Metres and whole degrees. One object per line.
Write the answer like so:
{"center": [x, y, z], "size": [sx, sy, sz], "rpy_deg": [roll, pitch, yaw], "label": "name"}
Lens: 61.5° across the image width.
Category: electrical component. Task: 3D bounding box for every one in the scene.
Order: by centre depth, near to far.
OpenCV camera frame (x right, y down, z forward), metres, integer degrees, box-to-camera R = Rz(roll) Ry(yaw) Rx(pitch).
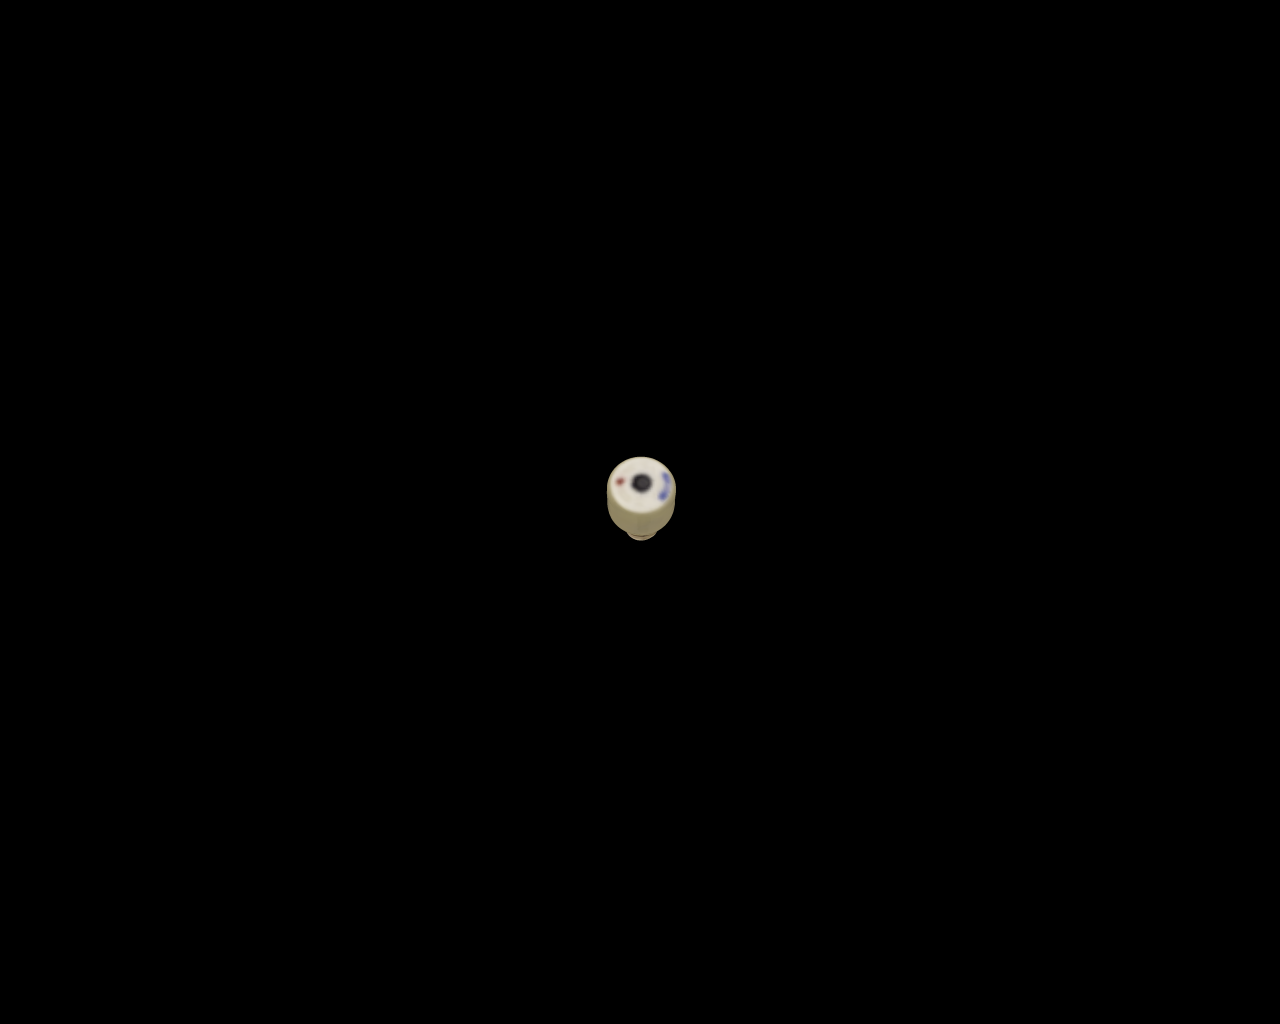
{"center": [0.001, -0.003, 0.650], "size": [0.040, 0.040, 0.078], "rpy_deg": [0, -25, 0], "label": "electrical component"}
